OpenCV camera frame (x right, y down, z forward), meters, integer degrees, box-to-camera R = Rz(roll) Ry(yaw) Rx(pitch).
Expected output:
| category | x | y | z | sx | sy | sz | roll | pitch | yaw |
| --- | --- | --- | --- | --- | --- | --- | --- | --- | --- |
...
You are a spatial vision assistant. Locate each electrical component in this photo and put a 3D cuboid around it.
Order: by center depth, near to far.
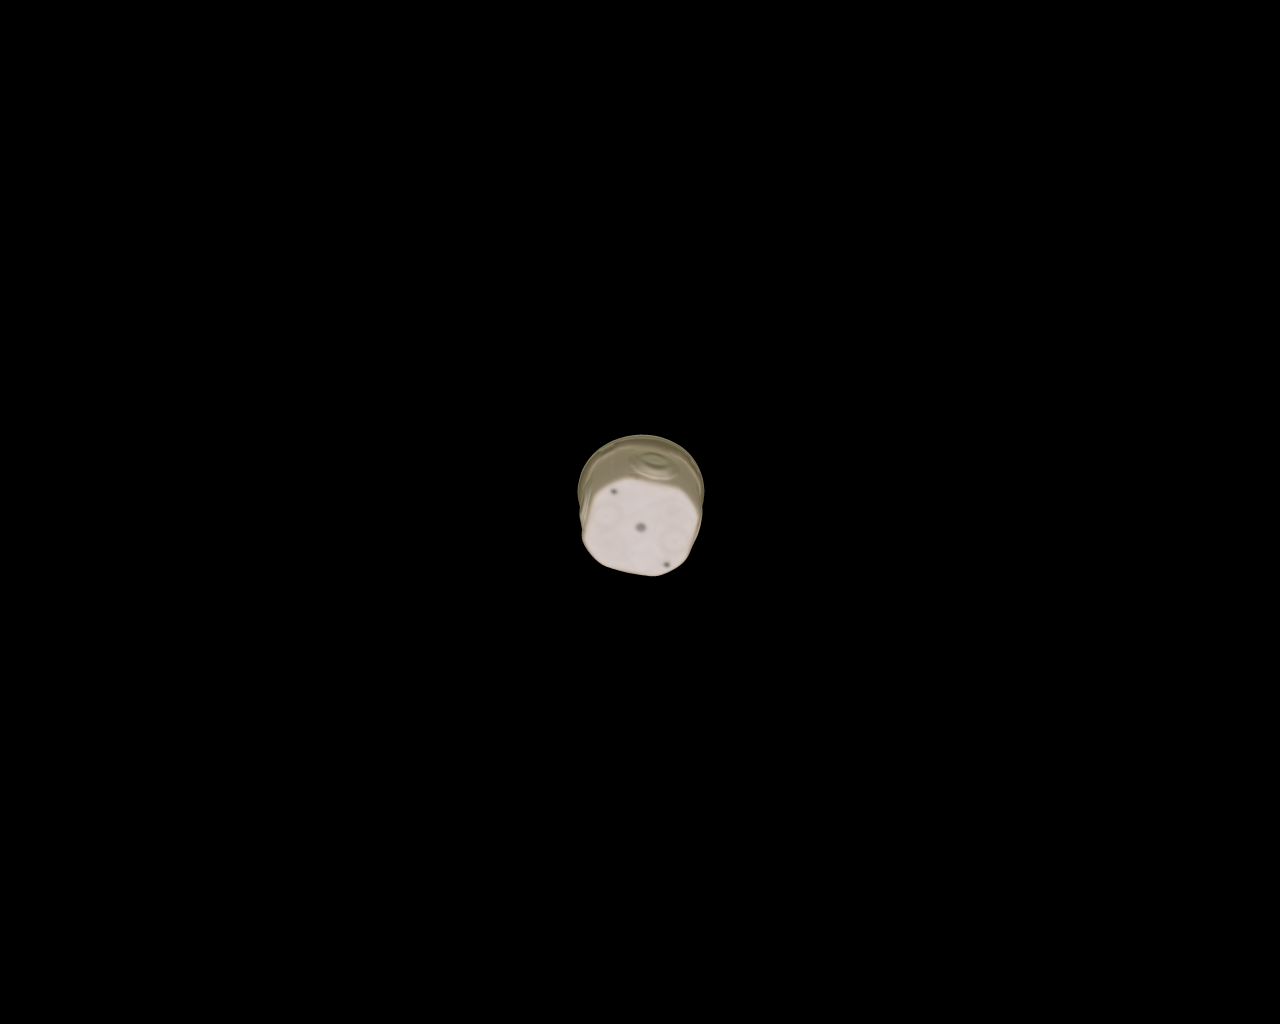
| category | x | y | z | sx | sy | sz | roll | pitch | yaw |
| --- | --- | --- | --- | --- | --- | --- | --- | --- | --- |
| electrical component | 0.001 | -0.003 | 0.650 | 0.080 | 0.080 | 0.051 | 0 | 30 | 0 |
